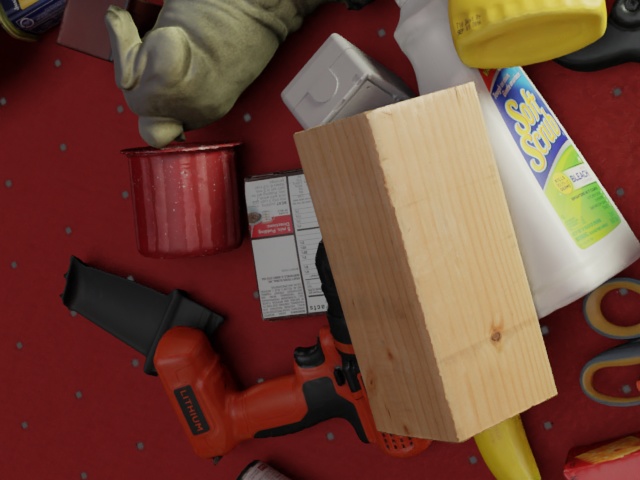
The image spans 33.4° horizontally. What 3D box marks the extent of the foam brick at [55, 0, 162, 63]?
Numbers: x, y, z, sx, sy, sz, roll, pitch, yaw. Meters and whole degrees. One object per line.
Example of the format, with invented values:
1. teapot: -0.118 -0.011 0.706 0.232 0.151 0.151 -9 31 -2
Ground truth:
1. foam brick: -0.156 -0.165 0.824 0.051 0.078 0.053 20 99 17

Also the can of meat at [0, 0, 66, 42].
1. can of meat: -0.224 -0.224 0.854 0.084 0.057 0.102 -25 86 18

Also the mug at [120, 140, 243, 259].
1. mug: -0.109 -0.032 0.819 0.117 0.093 0.081 5 103 49

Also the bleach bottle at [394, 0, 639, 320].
1. bleach bottle: 0.116 -0.075 0.724 0.068 0.102 0.251 -36 81 43

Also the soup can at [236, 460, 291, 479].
1. soup can: -0.023 0.222 0.813 0.102 0.068 0.068 29 103 15

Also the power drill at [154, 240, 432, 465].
1. power drill: -0.023 0.088 0.782 0.188 0.057 0.184 -11 113 22

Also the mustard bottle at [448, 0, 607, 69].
1. mustard bottle: 0.125 -0.209 0.708 0.096 0.058 0.191 -12 63 15

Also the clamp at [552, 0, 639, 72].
1. clamp: 0.215 -0.147 0.717 0.210 0.036 0.164 4 95 21

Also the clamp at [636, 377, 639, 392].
1. clamp: 0.295 0.068 0.703 0.172 0.039 0.120 -43 64 22

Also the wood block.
1. wood block: 0.067 0.014 0.685 0.090 0.090 0.206 -7 100 59

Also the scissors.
1. scissors: 0.257 0.048 0.695 0.202 0.016 0.096 -27 69 28

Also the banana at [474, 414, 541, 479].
1. banana: 0.130 0.098 0.760 0.070 0.037 0.198 -16 82 42

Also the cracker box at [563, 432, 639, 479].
1. cracker box: 0.289 0.196 0.701 0.214 0.072 0.164 -19 89 19

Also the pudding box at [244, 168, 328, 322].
1. pudding box: -0.005 0.001 0.805 0.090 0.039 0.113 -7 95 18
